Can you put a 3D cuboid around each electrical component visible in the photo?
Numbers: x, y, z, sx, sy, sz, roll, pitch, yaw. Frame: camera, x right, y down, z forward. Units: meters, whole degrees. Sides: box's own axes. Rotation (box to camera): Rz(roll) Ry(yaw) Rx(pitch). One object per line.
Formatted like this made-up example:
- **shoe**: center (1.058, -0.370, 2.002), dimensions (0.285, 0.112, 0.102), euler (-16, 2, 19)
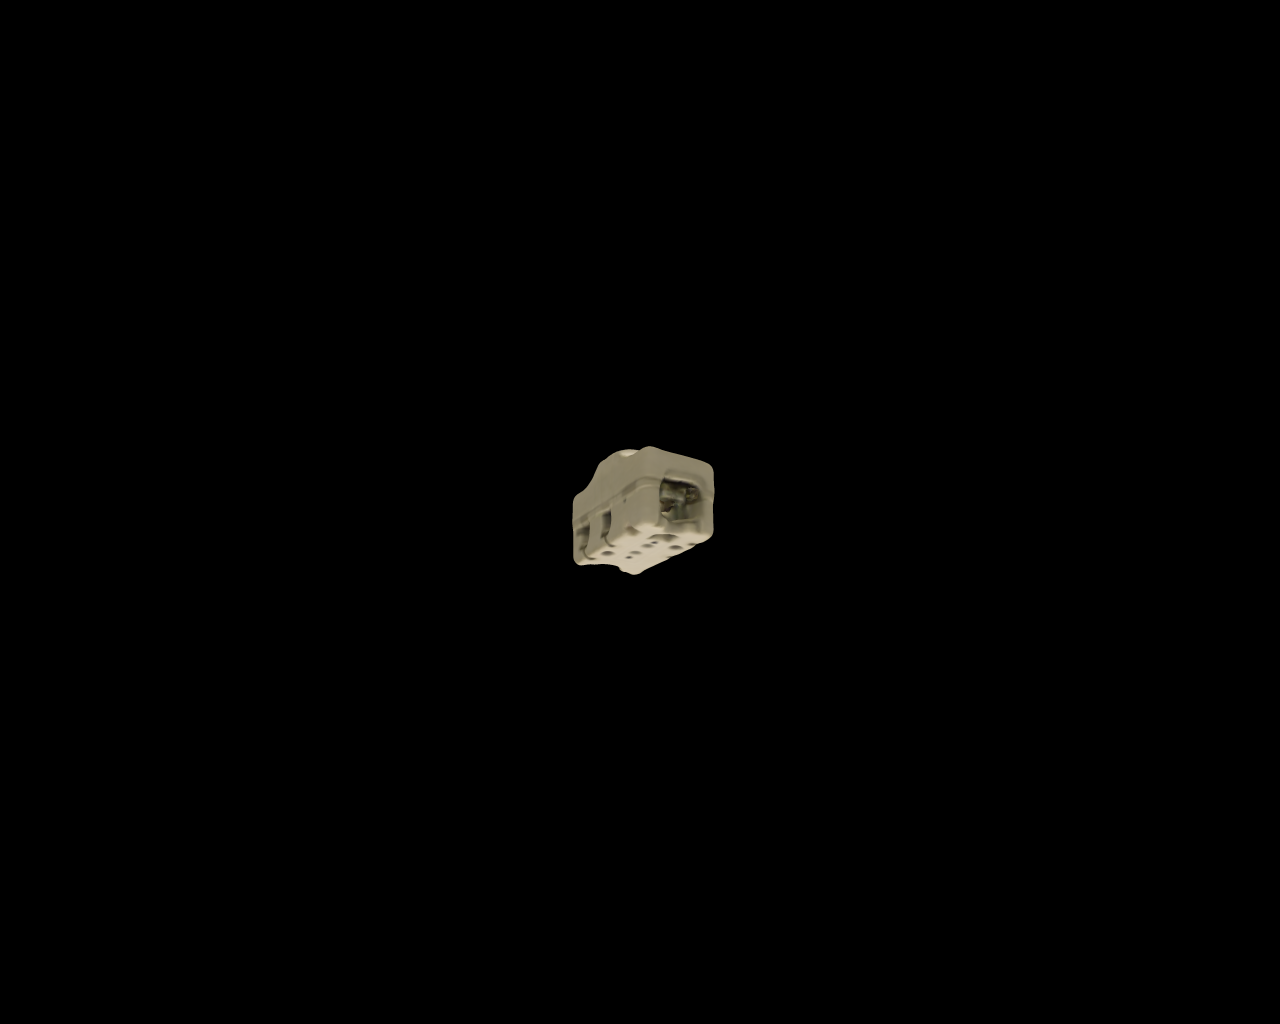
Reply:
- **electrical component**: center (0.001, -0.003, 0.650), dimensions (0.050, 0.056, 0.089), euler (13, -26, -29)
